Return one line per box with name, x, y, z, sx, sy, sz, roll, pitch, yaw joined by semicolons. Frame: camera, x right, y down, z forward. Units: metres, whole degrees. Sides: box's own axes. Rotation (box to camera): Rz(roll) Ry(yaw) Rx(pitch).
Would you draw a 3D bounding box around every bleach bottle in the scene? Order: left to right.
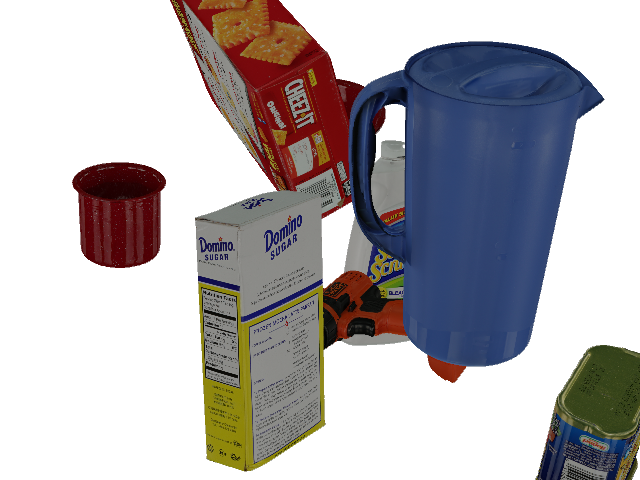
bleach bottle;0.075;0.002;1.328;0.102;0.251;0.068;-2;16;-19

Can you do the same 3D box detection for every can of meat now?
can of meat;0.183;0.128;0.707;0.057;0.084;0.101;20;33;22

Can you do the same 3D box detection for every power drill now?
power drill;0.063;0.093;1.112;0.188;0.057;0.184;11;28;24

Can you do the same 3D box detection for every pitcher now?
pitcher;0.114;-0.026;0.840;0.149;0.243;0.144;24;36;34

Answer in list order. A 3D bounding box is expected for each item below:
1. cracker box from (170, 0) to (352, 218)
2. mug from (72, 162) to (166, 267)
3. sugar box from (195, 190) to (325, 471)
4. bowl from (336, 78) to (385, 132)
cracker box;-0.050;-0.140;0.909;0.072;0.164;0.214;-29;49;-8
mug;-0.206;-0.030;1.102;0.093;0.081;0.117;0;28;-7
sugar box;-0.039;0.060;0.734;0.048;0.176;0.093;8;19;34
bowl;-0.008;-0.115;1.172;0.162;0.055;0.162;-4;39;3
